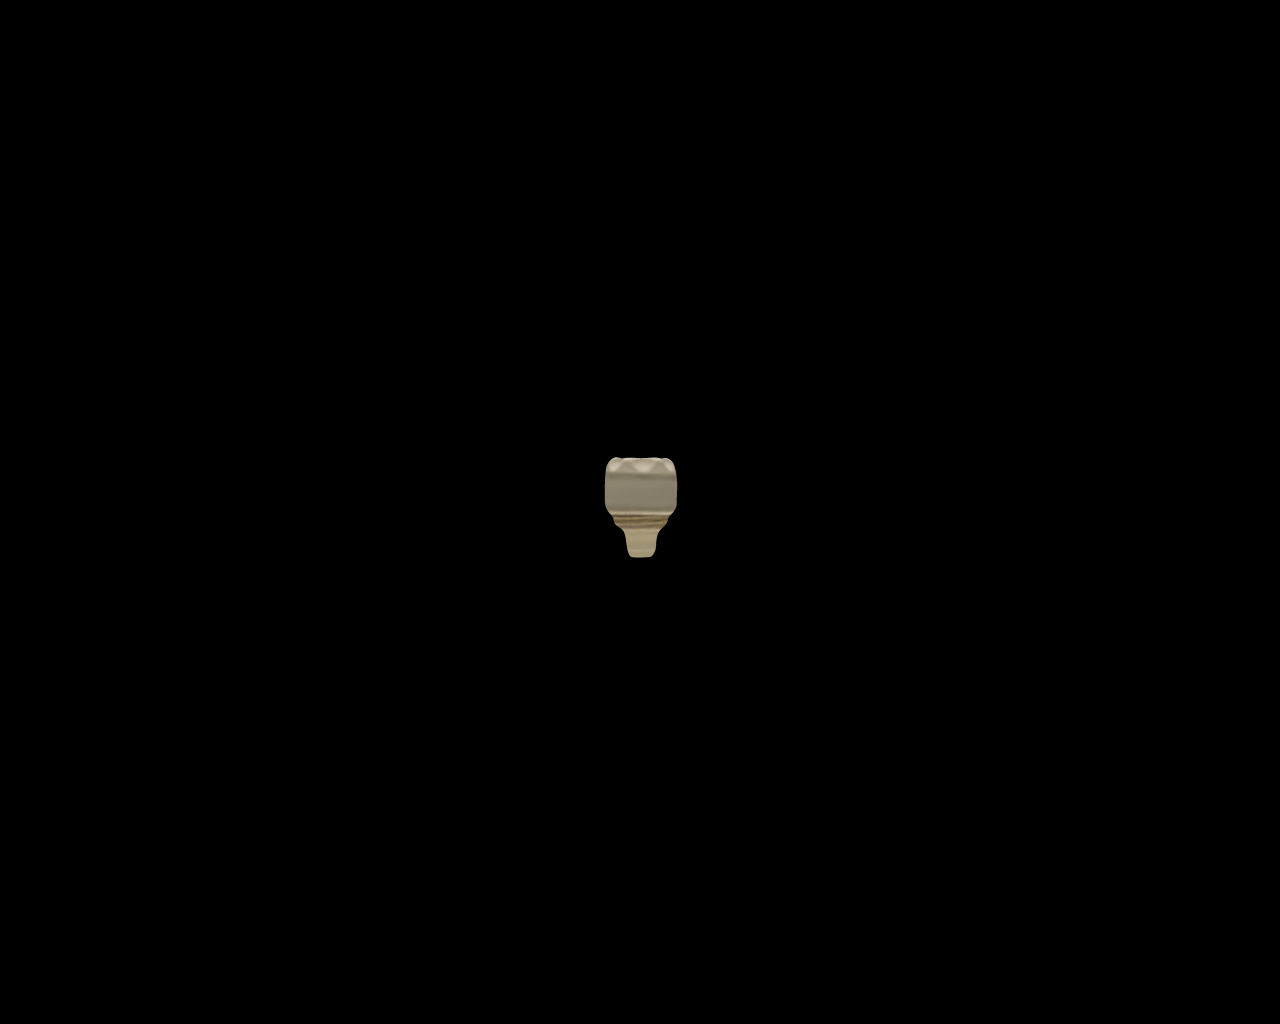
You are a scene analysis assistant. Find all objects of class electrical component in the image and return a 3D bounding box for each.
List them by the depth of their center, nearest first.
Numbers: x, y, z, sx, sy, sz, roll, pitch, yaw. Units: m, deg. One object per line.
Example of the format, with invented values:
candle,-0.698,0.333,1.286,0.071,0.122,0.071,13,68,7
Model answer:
electrical component,0.001,-0.003,0.650,0.043,0.062,0.043,0,2,0
